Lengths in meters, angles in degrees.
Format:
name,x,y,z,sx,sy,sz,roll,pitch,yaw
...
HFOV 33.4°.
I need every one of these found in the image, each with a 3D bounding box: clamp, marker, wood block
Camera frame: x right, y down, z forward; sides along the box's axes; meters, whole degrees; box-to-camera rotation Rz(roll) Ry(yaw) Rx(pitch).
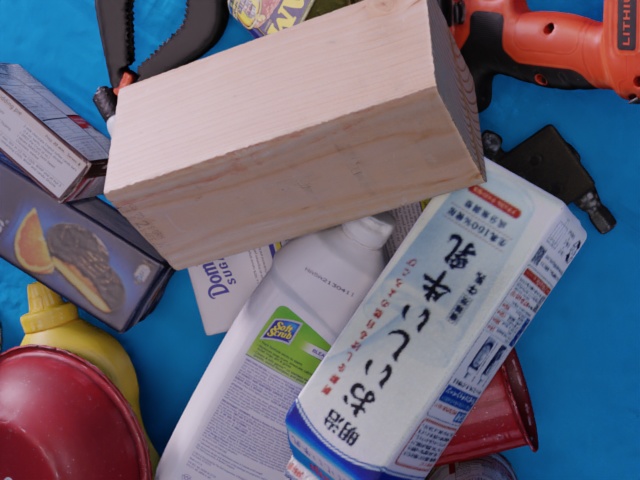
name,x,y,z,sx,sy,sz,roll,pitch,yaw
clamp,-0.086,-0.192,0.731,0.164,0.036,0.210,18,103,-1
marker,-0.129,-0.058,0.742,0.020,0.020,0.121,-32,69,10
wood block,-0.015,-0.064,0.642,0.206,0.091,0.090,-16,140,20

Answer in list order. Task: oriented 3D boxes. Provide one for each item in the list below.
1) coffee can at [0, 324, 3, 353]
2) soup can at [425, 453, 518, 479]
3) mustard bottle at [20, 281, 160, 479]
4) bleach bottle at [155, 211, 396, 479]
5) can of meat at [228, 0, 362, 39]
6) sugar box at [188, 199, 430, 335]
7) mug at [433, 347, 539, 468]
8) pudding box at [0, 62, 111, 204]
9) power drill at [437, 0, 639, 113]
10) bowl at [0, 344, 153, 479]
name,x,y,z,sx,sy,sz,roll,pitch,yaw
coffee can,-0.299,0.082,0.744,0.103,0.140,0.103,1,97,8
soup can,0.103,0.185,0.720,0.068,0.102,0.068,1,97,7
mustard bottle,-0.175,0.121,0.773,0.096,0.058,0.191,-15,96,21
bleach bottle,-0.017,0.086,0.712,0.102,0.068,0.251,27,113,-9
can of meat,-0.007,-0.164,0.689,0.084,0.057,0.102,50,121,36
sugar box,-0.005,0.001,0.741,0.176,0.048,0.093,-13,95,13
mug,0.092,0.095,0.723,0.081,0.093,0.117,-17,69,15
pudding box,-0.195,-0.076,0.734,0.113,0.090,0.039,39,100,1
power drill,0.126,-0.155,0.653,0.188,0.057,0.184,8,112,42
bowl,-0.196,0.156,0.725,0.162,0.055,0.162,6,104,24
